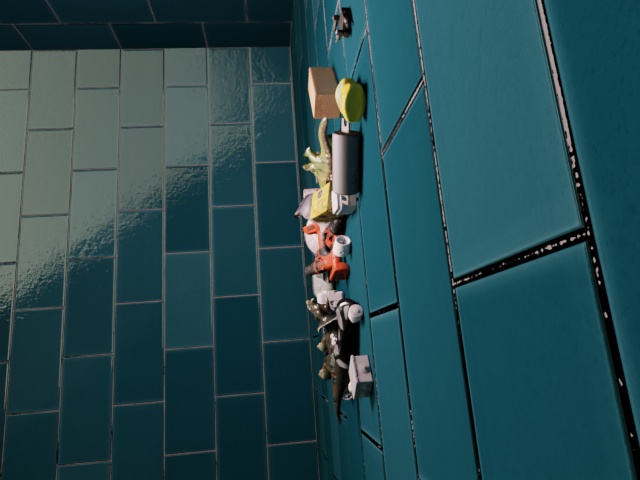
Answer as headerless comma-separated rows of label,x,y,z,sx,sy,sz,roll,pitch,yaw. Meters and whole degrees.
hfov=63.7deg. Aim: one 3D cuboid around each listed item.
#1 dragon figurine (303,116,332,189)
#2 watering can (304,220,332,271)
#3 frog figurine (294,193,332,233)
dragon figurine,0.035,-0.235,1.818,0.403,0.122,0.246,98,151,-70
watering can,0.008,0.006,2.050,0.220,0.104,0.353,107,152,-66
frog figurine,0.006,-0.092,1.836,0.122,0.160,0.137,-66,-9,6
